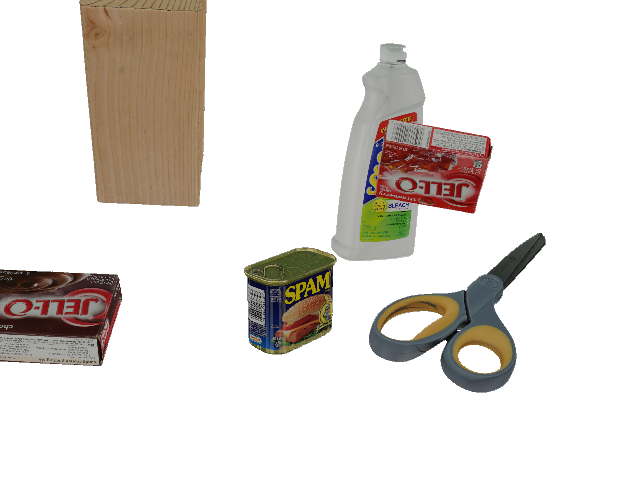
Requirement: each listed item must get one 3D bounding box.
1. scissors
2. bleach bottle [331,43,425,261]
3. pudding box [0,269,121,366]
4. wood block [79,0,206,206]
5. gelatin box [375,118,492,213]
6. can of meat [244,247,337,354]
[{"bbox_3d":[0.117,0.044,0.684,0.201,0.016,0.096,-19,42,-38],"label":"scissors"},{"bbox_3d":[0.070,-0.105,1.261,0.102,0.251,0.068,-4,19,-19],"label":"bleach bottle"},{"bbox_3d":[-0.236,0.066,0.926,0.113,0.039,0.090,1,32,1],"label":"pudding box"},{"bbox_3d":[-0.141,-0.132,0.880,0.090,0.090,0.206,3,-43,-4],"label":"wood block"},{"bbox_3d":[0.094,-0.061,0.902,0.089,0.030,0.073,11,-36,4],"label":"gelatin box"},{"bbox_3d":[-0.031,0.063,1.119,0.058,0.084,0.101,18,26,39],"label":"can of meat"}]
